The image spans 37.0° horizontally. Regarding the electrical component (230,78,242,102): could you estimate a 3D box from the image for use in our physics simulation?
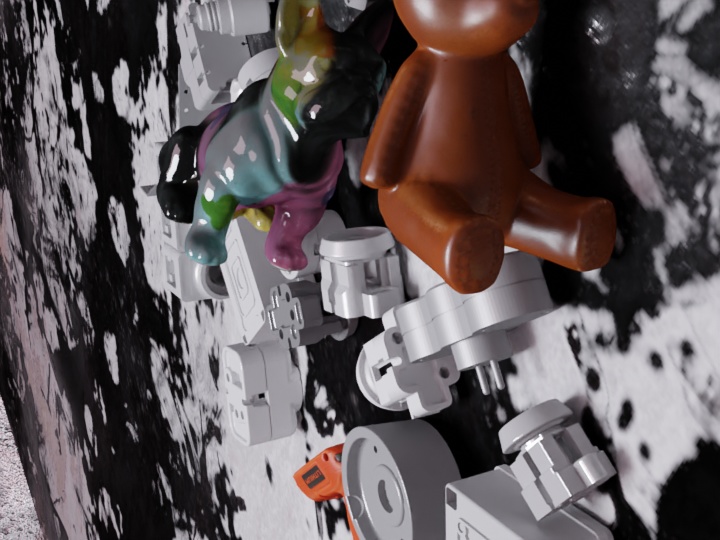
[{"bbox_3d":[-0.103,-0.148,0.996,0.035,0.035,0.061,52,145,44],"label":"electrical component"}]

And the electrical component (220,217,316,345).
[{"bbox_3d":[-0.085,0.003,0.989,0.078,0.057,0.113,-49,56,58],"label":"electrical component"}]

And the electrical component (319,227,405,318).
[{"bbox_3d":[0.000,0.000,0.818,0.078,0.058,0.057,18,118,61],"label":"electrical component"}]

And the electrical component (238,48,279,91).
[{"bbox_3d":[-0.068,-0.151,0.904,0.047,0.055,0.055,63,150,23],"label":"electrical component"}]

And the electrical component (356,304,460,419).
[{"bbox_3d":[0.032,0.070,0.778,0.057,0.058,0.078,-39,64,58],"label":"electrical component"}]

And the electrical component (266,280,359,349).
[{"bbox_3d":[-0.038,0.034,0.906,0.078,0.057,0.058,-18,83,64],"label":"electrical component"}]

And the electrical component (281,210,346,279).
[{"bbox_3d":[-0.041,-0.023,0.903,0.055,0.047,0.055,33,128,56],"label":"electrical component"}]

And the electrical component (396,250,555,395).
[{"bbox_3d":[0.075,0.042,0.685,0.138,0.052,0.073,-36,67,62],"label":"electrical component"}]

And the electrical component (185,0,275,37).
[{"bbox_3d":[-0.115,-0.226,0.949,0.040,0.078,0.040,170,90,-79],"label":"electrical component"}]

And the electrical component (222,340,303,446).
[{"bbox_3d":[-0.094,0.117,1.047,0.054,0.059,0.095,17,114,61],"label":"electrical component"}]

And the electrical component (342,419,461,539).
[{"bbox_3d":[0.037,0.162,0.797,0.108,0.060,0.108,33,128,56],"label":"electrical component"}]

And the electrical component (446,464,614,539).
[{"bbox_3d":[0.104,0.196,0.679,0.109,0.056,0.108,27,123,59],"label":"electrical component"}]

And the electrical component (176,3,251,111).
[{"bbox_3d":[-0.139,-0.203,1.031,0.056,0.050,0.089,-33,70,62],"label":"electrical component"}]

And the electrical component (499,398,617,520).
[{"bbox_3d":[0.114,0.111,0.641,0.055,0.048,0.066,60,149,20],"label":"electrical component"}]

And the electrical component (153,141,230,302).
[{"bbox_3d":[-0.145,-0.052,1.052,0.062,0.089,0.150,27,123,59],"label":"electrical component"}]
